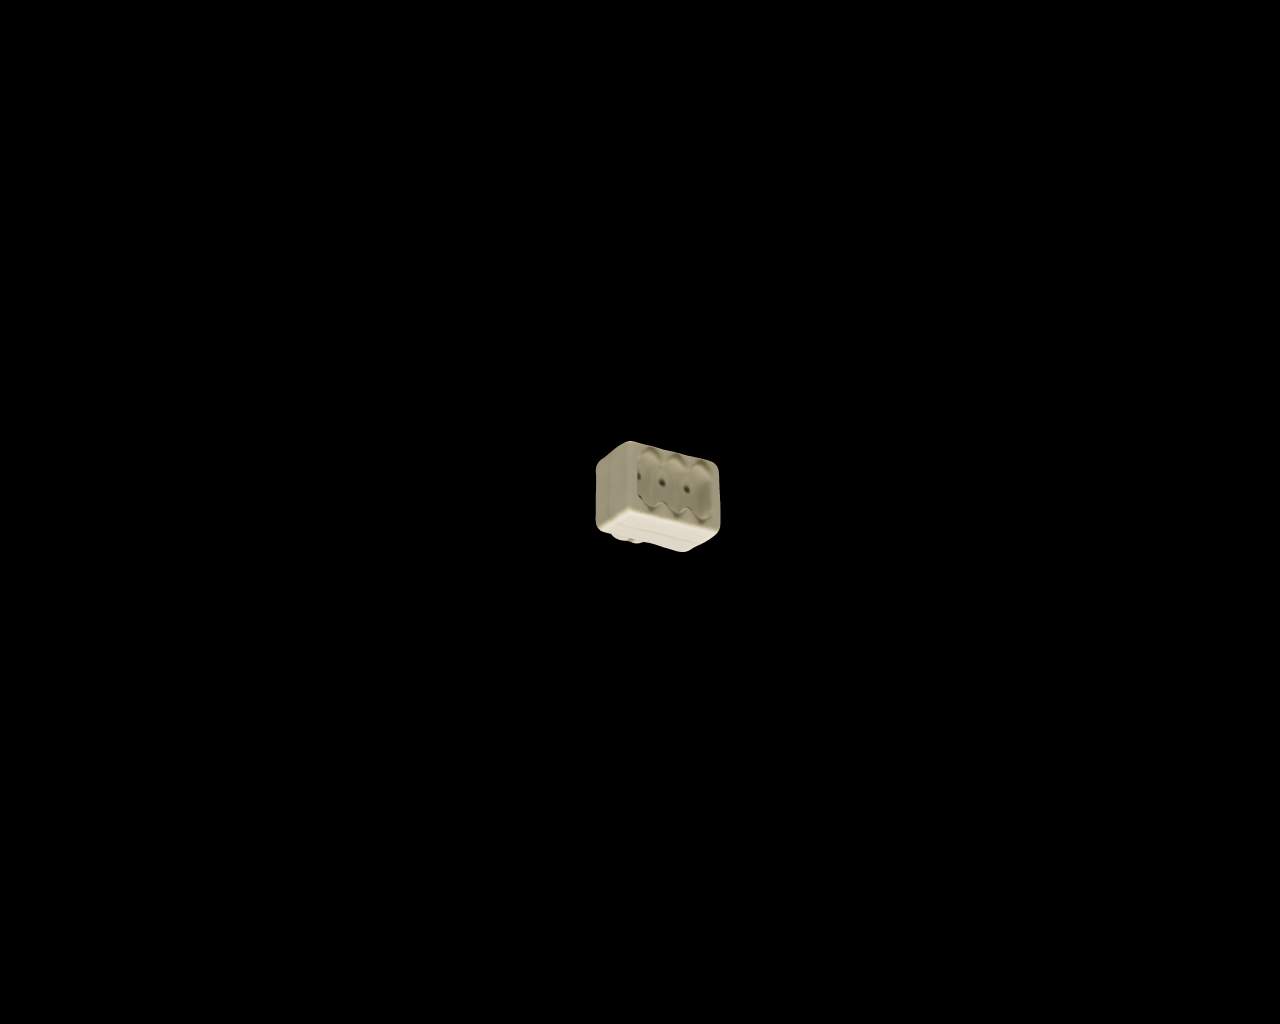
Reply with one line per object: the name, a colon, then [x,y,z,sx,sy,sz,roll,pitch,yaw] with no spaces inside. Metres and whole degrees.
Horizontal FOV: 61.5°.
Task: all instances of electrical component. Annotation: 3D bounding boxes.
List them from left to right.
electrical component: [0.001,-0.003,0.650,0.066,0.047,0.076,14,-27,-29]
